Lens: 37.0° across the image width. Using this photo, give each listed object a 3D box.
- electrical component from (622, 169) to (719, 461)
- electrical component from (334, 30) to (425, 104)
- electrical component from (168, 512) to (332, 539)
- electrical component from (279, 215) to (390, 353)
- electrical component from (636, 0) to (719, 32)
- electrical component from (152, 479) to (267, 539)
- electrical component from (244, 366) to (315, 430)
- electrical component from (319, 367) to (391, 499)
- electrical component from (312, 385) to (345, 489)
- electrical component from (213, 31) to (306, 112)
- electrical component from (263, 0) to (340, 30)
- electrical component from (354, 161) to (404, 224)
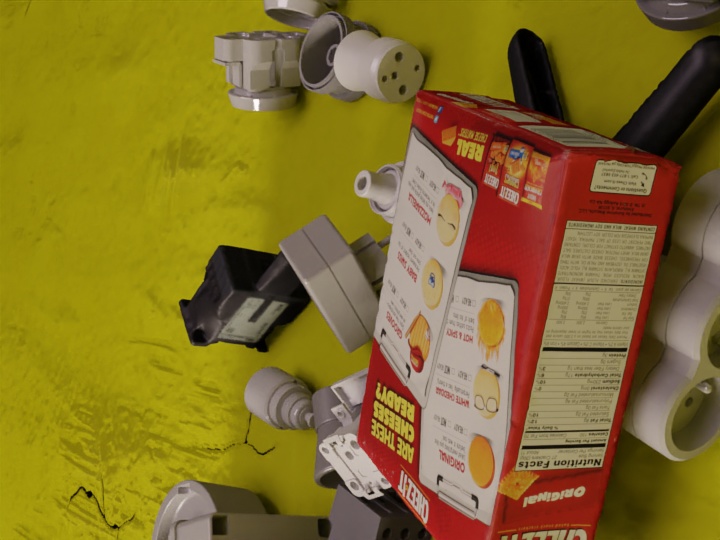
[{"bbox_3d":[0.157,0.016,0.530,0.074,0.052,0.138,34,108,51],"label":"electrical component"},{"bbox_3d":[0.014,-0.145,0.767,0.055,0.045,0.045,31,106,51],"label":"electrical component"},{"bbox_3d":[-0.071,0.223,0.731,0.056,0.109,0.108,-27,60,43],"label":"electrical component"},{"bbox_3d":[0.000,0.000,0.732,0.076,0.083,0.047,-33,45,-4],"label":"electrical component"},{"bbox_3d":[0.165,-0.160,0.545,0.078,0.057,0.058,17,61,39],"label":"electrical component"},{"bbox_3d":[-0.108,0.216,0.821,0.108,0.060,0.108,-18,67,50],"label":"electrical component"},{"bbox_3d":[-0.053,0.099,0.796,0.078,0.040,0.040,20,97,52],"label":"electrical component"},{"bbox_3d":[0.012,0.106,0.678,0.081,0.064,0.042,53,137,-7],"label":"electrical component"},{"bbox_3d":[-0.013,0.112,0.740,0.044,0.044,0.065,-40,46,40],"label":"electrical component"},{"bbox_3d":[-0.079,-0.162,0.876,0.058,0.078,0.057,29,124,52],"label":"electrical component"},{"bbox_3d":[-0.045,-0.227,0.856,0.078,0.058,0.057,9,86,53],"label":"electrical component"},{"bbox_3d":[0.026,-0.051,0.712,0.048,0.062,0.048,-18,67,50],"label":"electrical component"}]
